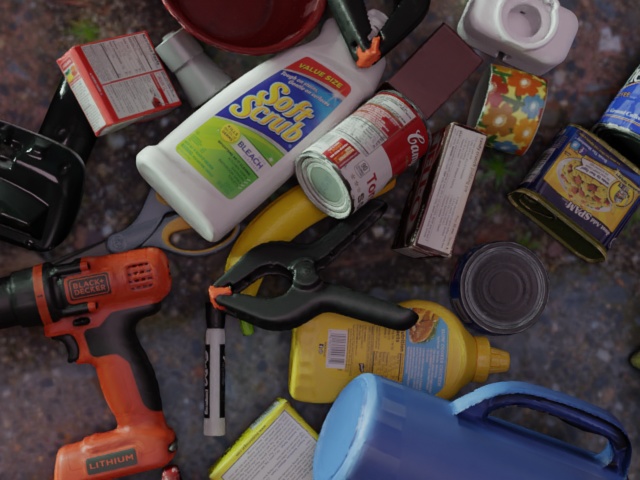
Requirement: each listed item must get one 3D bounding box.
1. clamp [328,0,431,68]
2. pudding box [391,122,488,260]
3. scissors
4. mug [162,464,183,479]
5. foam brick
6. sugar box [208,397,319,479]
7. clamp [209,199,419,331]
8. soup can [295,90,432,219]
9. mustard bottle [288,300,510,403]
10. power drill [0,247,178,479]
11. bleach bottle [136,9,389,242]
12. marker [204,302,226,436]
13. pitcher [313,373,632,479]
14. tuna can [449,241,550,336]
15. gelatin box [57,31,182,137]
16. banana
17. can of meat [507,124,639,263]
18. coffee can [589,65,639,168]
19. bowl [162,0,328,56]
[{"bbox_3d":[0.046,-0.250,0.932,0.164,0.036,0.210,20,68,-10],"label":"clamp"},{"bbox_3d":[0.103,-0.040,0.928,0.039,0.090,0.113,16,85,-6],"label":"pudding box"},{"bbox_3d":[-0.171,-0.017,0.934,0.201,0.016,0.096,-6,86,-7],"label":"scissors"},{"bbox_3d":[-0.111,0.245,0.890,0.093,0.081,0.117,-18,89,-7],"label":"mug"},{"bbox_3d":[0.098,-0.146,0.953,0.051,0.053,0.078,44,83,-2],"label":"foam brick"},{"bbox_3d":[-0.003,0.230,0.923,0.093,0.048,0.176,-45,95,-7],"label":"sugar box"},{"bbox_3d":[-0.003,0.040,0.889,0.171,0.039,0.120,-20,60,-6],"label":"clamp"},{"bbox_3d":[0.037,-0.073,0.904,0.102,0.069,0.068,-40,91,-27],"label":"soup can"},{"bbox_3d":[0.071,0.099,0.931,0.191,0.058,0.096,5,85,-6],"label":"mustard bottle"},{"bbox_3d":[-0.203,0.109,0.895,0.184,0.057,0.187,-11,93,-4],"label":"power drill"},{"bbox_3d":[-0.035,-0.116,0.925,0.102,0.068,0.250,45,75,-2],"label":"bleach bottle"},{"bbox_3d":[-0.092,0.110,0.933,0.020,0.020,0.121,1,86,-6],"label":"marker"},{"bbox_3d":[0.127,0.192,0.876,0.242,0.145,0.149,24,65,-12],"label":"pitcher"},{"bbox_3d":[0.161,0.043,0.957,0.086,0.034,0.086,1,85,-7],"label":"tuna can"},{"bbox_3d":[-0.170,-0.134,0.911,0.089,0.030,0.073,-28,90,-50],"label":"gelatin box"},{"bbox_3d":[-0.021,-0.009,0.942,0.197,0.037,0.069,-46,110,-6],"label":"banana"},{"bbox_3d":[0.235,-0.043,0.959,0.102,0.057,0.084,38,82,-2],"label":"can of meat"},{"bbox_3d":[0.323,-0.123,0.950,0.103,0.103,0.140,38,83,-3],"label":"coffee can"},{"bbox_3d":[-0.075,-0.226,0.925,0.162,0.055,0.162,5,75,-20],"label":"bowl"}]
